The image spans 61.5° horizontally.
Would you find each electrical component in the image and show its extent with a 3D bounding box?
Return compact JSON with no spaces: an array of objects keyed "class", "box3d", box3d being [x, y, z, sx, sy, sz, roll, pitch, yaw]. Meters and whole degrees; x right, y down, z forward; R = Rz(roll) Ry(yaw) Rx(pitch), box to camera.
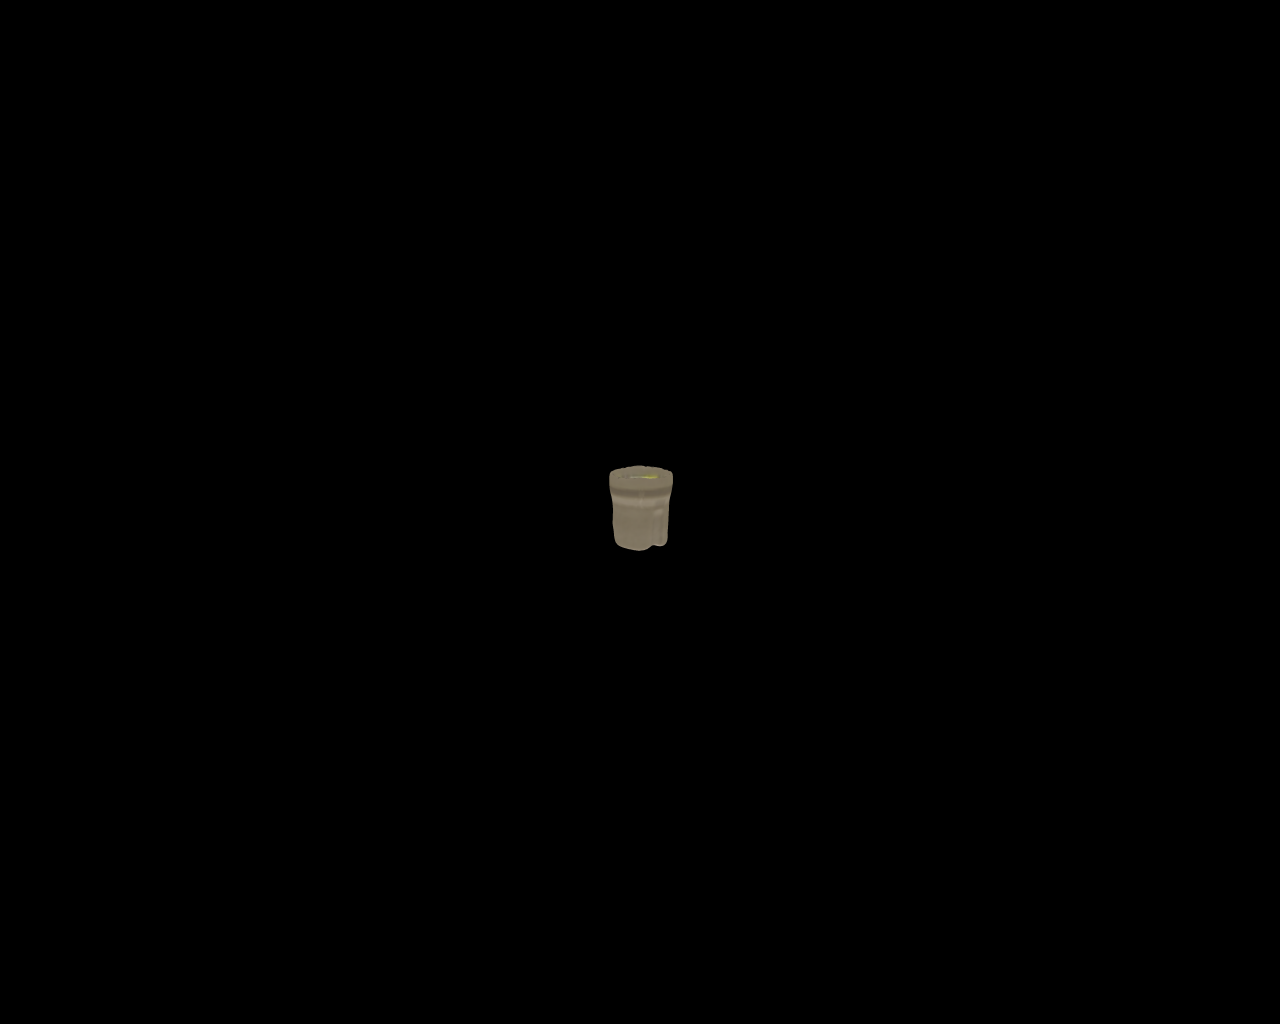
[{"class":"electrical component","box3d":[0.001,-0.003,0.650,0.040,0.046,0.040,0,12,0]}]
